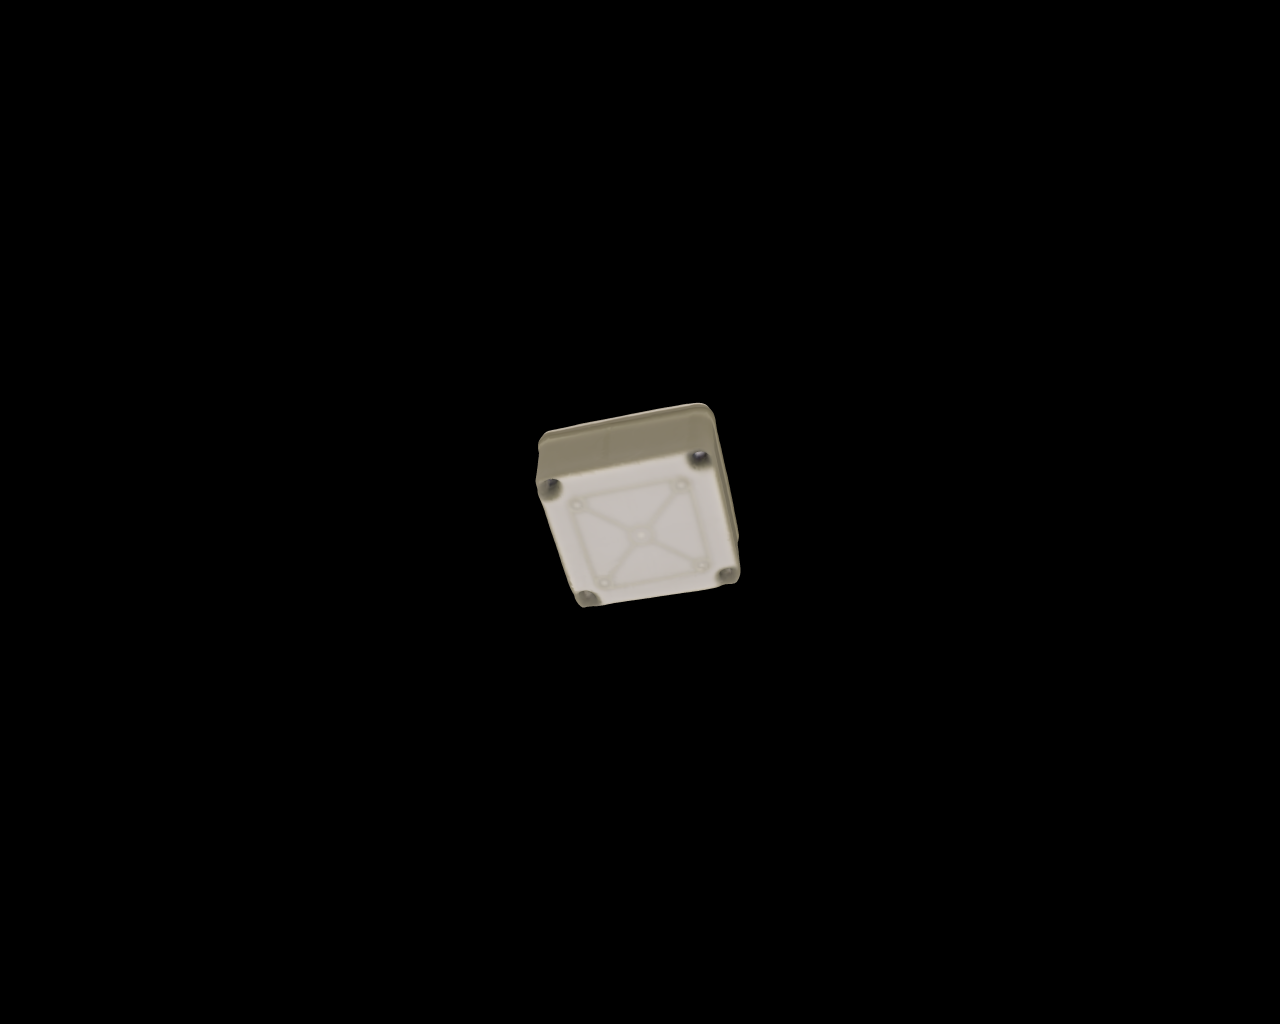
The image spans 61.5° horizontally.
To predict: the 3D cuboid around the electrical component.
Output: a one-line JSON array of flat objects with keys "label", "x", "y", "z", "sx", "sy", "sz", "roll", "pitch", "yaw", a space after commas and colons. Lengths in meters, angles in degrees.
[{"label": "electrical component", "x": 0.001, "y": -0.003, "z": 0.650, "sx": 0.109, "sy": 0.108, "sz": 0.056, "roll": -10, "pitch": 36, "yaw": 8}]
